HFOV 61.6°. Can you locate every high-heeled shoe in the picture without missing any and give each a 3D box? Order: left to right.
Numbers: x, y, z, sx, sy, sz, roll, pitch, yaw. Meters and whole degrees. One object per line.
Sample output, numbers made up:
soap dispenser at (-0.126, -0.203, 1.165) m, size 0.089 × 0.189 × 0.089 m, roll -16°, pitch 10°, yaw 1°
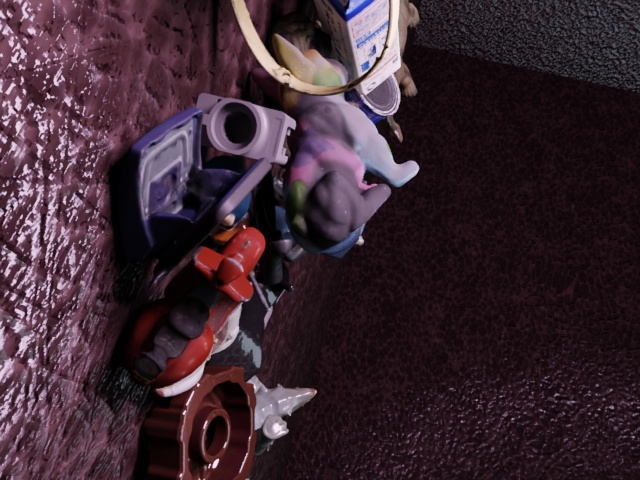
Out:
high-heeled shoe at (-0.129, 0.132, 0.839) m, size 0.249 × 0.086 × 0.145 m, roll -50°, pitch -154°, yaw -14°

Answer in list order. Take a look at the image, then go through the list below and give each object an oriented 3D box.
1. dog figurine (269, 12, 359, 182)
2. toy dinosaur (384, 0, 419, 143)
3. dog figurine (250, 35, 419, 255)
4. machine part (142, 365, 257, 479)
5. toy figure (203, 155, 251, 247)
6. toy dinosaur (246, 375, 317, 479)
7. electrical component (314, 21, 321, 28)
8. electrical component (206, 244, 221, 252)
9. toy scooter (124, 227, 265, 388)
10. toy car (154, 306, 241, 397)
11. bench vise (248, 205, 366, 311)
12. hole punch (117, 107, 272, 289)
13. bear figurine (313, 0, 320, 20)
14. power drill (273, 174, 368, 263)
dog figurine at (-0.037, -0.184, 0.725) m, size 0.190 × 0.121 × 0.172 m, roll 44°, pitch 58°, yaw -64°
toy dinosaur at (0.117, -0.413, 0.976) m, size 0.198 × 0.105 × 0.470 m, roll -27°, pitch 111°, yaw -70°
dog figurine at (-0.011, -0.116, 0.607) m, size 0.191 × 0.219 × 0.108 m, roll -42°, pitch -176°, yaw -29°
machine part at (-0.141, 0.240, 0.663) m, size 0.179 × 0.056 × 0.179 m, roll -3°, pitch 90°, yaw -65°
toy figure at (-0.106, -0.033, 0.609) m, size 0.154 × 0.058 × 0.064 m, roll 102°, pitch 13°, yaw -59°
toy dinosaur at (-0.151, 0.344, 0.813) m, size 0.405 × 0.131 × 0.192 m, roll -51°, pitch 175°, yaw -42°
electrical component at (0.006, -0.305, 0.844) m, size 0.045 × 0.078 × 0.102 m, roll -51°, pitch 178°, yaw 28°
electrical component at (-0.135, 0.036, 0.653) m, size 0.094 × 0.021 × 0.063 m, roll -47°, pitch 151°, yaw -72°
toy scooter at (-0.110, 0.060, 0.486) m, size 0.184 × 0.075 × 0.135 m, roll -52°, pitch -172°, yaw -11°
toy car at (-0.141, 0.113, 0.640) m, size 0.202 × 0.056 × 0.073 m, roll -50°, pitch 155°, yaw -72°
bench vise at (-0.008, -0.010, 0.808) m, size 0.223 × 0.129 × 0.240 m, roll -51°, pitch 150°, yaw 8°
hole punch at (-0.119, -0.040, 0.461) m, size 0.116 × 0.092 × 0.142 m, roll -44°, pitch -167°, yaw 32°
bear figurine at (0.031, -0.381, 0.793) m, size 0.196 × 0.132 × 0.120 m, roll -47°, pitch 156°, yaw -33°
power drill at (-0.004, -0.076, 0.959) m, size 0.232 × 0.086 × 0.207 m, roll -44°, pitch 161°, yaw -13°
